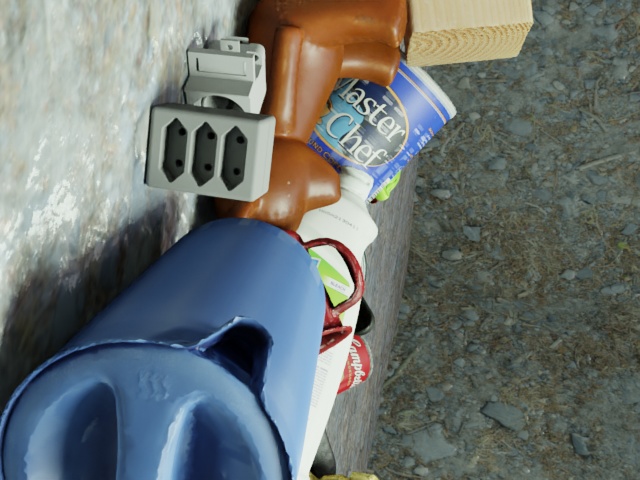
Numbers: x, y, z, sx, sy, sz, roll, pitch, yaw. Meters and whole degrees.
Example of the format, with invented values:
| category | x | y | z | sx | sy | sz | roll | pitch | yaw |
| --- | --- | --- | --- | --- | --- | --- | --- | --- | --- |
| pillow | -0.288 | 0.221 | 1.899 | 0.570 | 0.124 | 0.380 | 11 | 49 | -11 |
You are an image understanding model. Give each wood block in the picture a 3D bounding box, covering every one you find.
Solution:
| category | x | y | z | sx | sy | sz | roll | pitch | yaw |
| --- | --- | --- | --- | --- | --- | --- | --- | --- | --- |
| wood block | 0.102 | -0.248 | 0.822 | 0.090 | 0.091 | 0.206 | 71 | 14 | -82 |

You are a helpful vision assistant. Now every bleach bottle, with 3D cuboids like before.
| category | x | y | z | sx | sy | sz | roll | pitch | yaw |
| --- | --- | --- | --- | --- | --- | --- | --- | --- | --- |
| bleach bottle | -0.012 | 0.063 | 0.826 | 0.068 | 0.102 | 0.250 | -9 | -124 | 67 |

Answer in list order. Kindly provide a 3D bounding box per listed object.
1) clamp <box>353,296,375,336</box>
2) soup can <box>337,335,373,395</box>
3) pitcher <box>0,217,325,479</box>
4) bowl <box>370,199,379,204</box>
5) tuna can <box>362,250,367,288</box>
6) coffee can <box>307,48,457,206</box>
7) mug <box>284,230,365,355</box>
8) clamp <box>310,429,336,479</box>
| category | x | y | z | sx | sy | sz | roll | pitch | yaw |
| --- | --- | --- | --- | --- | --- | --- | --- | --- | --- |
| clamp | -0.006 | 0.001 | 0.963 | 0.164 | 0.036 | 0.210 | 55 | 5 | -6 |
| soup can | -0.006 | 0.131 | 1.079 | 0.102 | 0.069 | 0.068 | -21 | 127 | -39 |
| pitcher | -0.069 | 0.078 | 0.565 | 0.242 | 0.149 | 0.145 | -68 | 148 | -72 |
| bowl | 0.040 | -0.123 | 1.251 | 0.162 | 0.055 | 0.162 | 180 | -90 | -81 |
| tuna can | 0.014 | 0.035 | 1.066 | 0.086 | 0.034 | 0.086 | -22 | 116 | -56 |
| coffee can | 0.031 | -0.093 | 0.911 | 0.140 | 0.103 | 0.102 | -46 | 172 | 3 |
| mug | -0.025 | 0.040 | 0.738 | 0.081 | 0.117 | 0.093 | 65 | 16 | 13 |
| clamp | -0.007 | 0.216 | 0.994 | 0.039 | 0.120 | 0.171 | -31 | 155 | -19 |
